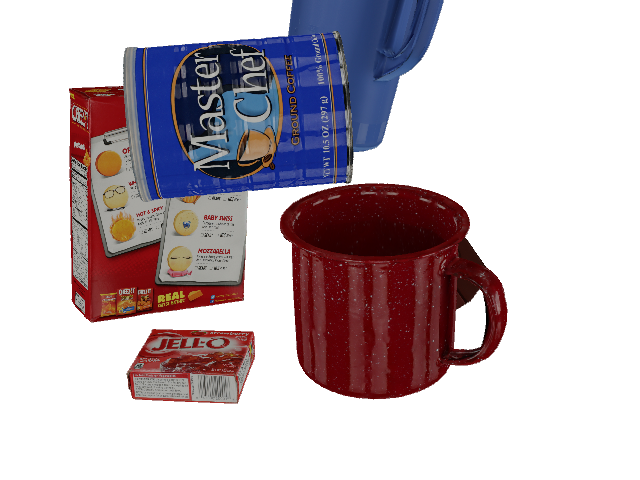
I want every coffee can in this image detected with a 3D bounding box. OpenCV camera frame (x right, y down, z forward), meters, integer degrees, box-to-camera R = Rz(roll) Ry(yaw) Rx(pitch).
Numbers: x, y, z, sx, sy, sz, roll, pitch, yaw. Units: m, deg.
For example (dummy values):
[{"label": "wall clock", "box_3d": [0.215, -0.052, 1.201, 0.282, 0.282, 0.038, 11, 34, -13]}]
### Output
[{"label": "coffee can", "box_3d": [-0.054, -0.083, 0.711, 0.140, 0.103, 0.103, -5, 0, -3]}]

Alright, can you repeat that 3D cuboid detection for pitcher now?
[{"label": "pitcher", "box_3d": [0.037, -0.211, 1.026, 0.145, 0.243, 0.149, 11, 19, 0]}]

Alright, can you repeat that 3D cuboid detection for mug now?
[{"label": "mug", "box_3d": [0.038, 0.028, 0.532, 0.117, 0.081, 0.093, 13, 28, 28]}]

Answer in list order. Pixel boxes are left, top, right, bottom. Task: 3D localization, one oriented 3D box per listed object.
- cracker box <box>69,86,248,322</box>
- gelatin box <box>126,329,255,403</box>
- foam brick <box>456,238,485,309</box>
[{"label": "cracker box", "box_3d": [-0.155, -0.040, 1.025, 0.163, 0.214, 0.072, -7, 19, -30]}, {"label": "gelatin box", "box_3d": [-0.103, 0.099, 0.861, 0.089, 0.030, 0.073, 1, 22, 8]}, {"label": "foam brick", "box_3d": [0.091, 0.020, 0.872, 0.051, 0.078, 0.052, -33, 5, 39]}]
